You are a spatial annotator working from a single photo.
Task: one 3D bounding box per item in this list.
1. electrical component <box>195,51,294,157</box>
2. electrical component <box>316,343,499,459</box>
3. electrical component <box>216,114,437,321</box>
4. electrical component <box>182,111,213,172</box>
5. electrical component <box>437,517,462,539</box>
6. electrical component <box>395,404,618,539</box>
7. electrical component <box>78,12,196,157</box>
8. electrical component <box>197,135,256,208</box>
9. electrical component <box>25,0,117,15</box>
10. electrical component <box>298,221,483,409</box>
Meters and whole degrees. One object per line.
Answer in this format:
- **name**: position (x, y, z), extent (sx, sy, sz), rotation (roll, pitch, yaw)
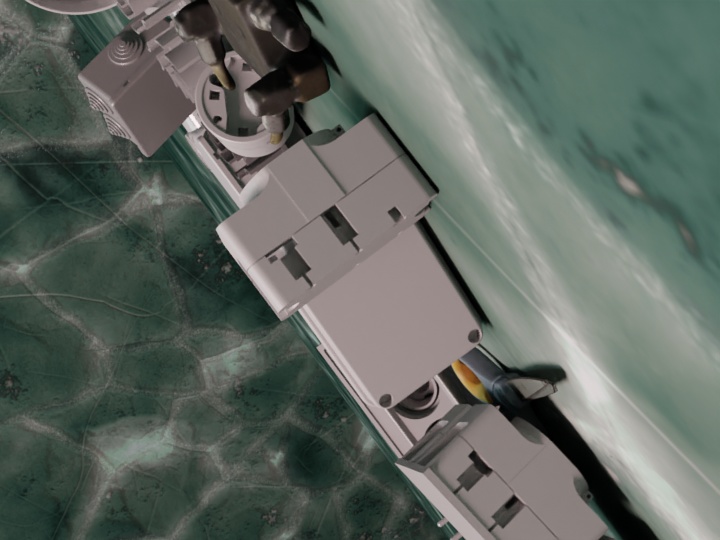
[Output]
- **electrical component**: position (-0.065, -0.096, 0.633), extent (0.055, 0.055, 0.047), rotation (52, 177, 7)
- **electrical component**: position (0.040, 0.076, 0.732), extent (0.121, 0.079, 0.063), rotation (53, -165, -2)
- **electrical component**: position (-0.018, -0.027, 0.502), extent (0.055, 0.089, 0.050), rotation (53, 173, 5)
- **electrical component**: position (-0.142, -0.135, 0.992), extent (0.079, 0.044, 0.077), rotation (55, 173, -18)
- **electrical component**: position (0.098, 0.190, 0.872), extent (0.065, 0.077, 0.047), rotation (47, 171, 44)
- **electrical component**: position (0.112, 0.158, 0.602), extent (0.186, 0.060, 0.105), rotation (47, 171, 1)
- **electrical component**: position (-0.175, -0.156, 0.889), extent (0.048, 0.099, 0.099), rotation (37, 168, 21)
- **electrical component**: position (-0.086, -0.078, 0.880), extent (0.099, 0.048, 0.100), rotation (53, 174, 1)
- **electrical component**: position (-0.189, -0.215, 0.694), extent (0.064, 0.099, 0.099), rotation (56, 176, 40)
- **electrical component**: position (0.006, 0.009, 0.577), extent (0.113, 0.078, 0.057), rotation (56, 176, -23)
